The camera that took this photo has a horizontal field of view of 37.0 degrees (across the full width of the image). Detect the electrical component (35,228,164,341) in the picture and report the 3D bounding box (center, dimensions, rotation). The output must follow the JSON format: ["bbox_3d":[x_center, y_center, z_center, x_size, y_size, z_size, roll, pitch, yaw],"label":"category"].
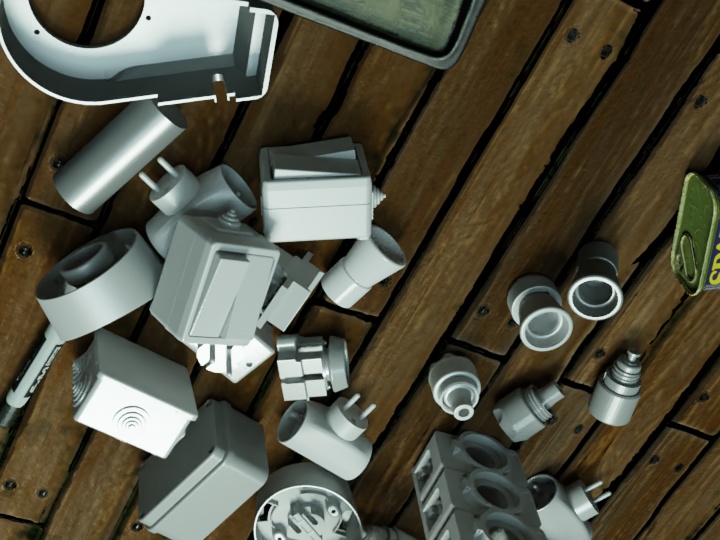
[{"bbox_3d":[-0.196,0.014,0.825,0.099,0.099,0.064,-25,115,8],"label":"electrical component"}]

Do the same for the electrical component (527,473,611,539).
[{"bbox_3d":[0.206,0.229,1.046,0.079,0.043,0.077,-32,121,12],"label":"electrical component"}]

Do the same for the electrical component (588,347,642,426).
[{"bbox_3d":[0.235,0.105,0.973,0.040,0.040,0.078,7,121,-12],"label":"electrical component"}]

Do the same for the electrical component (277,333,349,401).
[{"bbox_3d":[-0.039,0.081,0.918,0.055,0.048,0.066,-5,123,4],"label":"electrical component"}]

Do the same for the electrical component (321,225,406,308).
[{"bbox_3d":[0.000,0.000,0.875,0.044,0.044,0.065,36,116,-26],"label":"electrical component"}]

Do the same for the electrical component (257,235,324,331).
[{"bbox_3d":[-0.070,0.007,0.853,0.064,0.081,0.042,36,113,-2],"label":"electrical component"}]

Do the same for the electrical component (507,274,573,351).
[{"bbox_3d":[0.151,0.035,0.908,0.045,0.055,0.045,-3,123,-5],"label":"electrical component"}]

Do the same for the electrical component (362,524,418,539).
[{"bbox_3d":[0.026,0.269,1.048,0.078,0.040,0.040,34,112,-25],"label":"electrical component"}]

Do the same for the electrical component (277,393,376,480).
[{"bbox_3d":[-0.020,0.140,0.958,0.077,0.043,0.079,35,111,-25],"label":"electrical component"}]

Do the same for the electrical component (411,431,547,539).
[{"bbox_3d":[0.109,0.218,0.962,0.089,0.150,0.061,17,119,-17],"label":"electrical component"}]

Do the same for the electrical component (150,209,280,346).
[{"bbox_3d":[-0.102,0.004,0.786,0.062,0.061,0.096,7,109,-41],"label":"electrical component"}]

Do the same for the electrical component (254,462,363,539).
[{"bbox_3d":[-0.050,0.230,0.998,0.099,0.064,0.099,-4,122,-6],"label":"electrical component"}]

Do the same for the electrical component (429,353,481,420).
[{"bbox_3d":[0.085,0.105,0.939,0.043,0.062,0.043,-4,122,-6],"label":"electrical component"}]

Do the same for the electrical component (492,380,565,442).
[{"bbox_3d":[0.155,0.124,0.973,0.062,0.043,0.043,-37,120,13],"label":"electrical component"}]

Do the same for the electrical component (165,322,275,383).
[{"bbox_3d":[-0.113,0.057,0.873,0.047,0.075,0.083,-38,119,16],"label":"electrical component"}]

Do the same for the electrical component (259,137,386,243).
[{"bbox_3d":[-0.028,-0.062,0.818,0.096,0.061,0.061,-3,122,-6],"label":"electrical component"}]

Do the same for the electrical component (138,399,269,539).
[{"bbox_3d":[-0.140,0.178,0.945,0.057,0.078,0.113,35,111,-29],"label":"electrical component"}]

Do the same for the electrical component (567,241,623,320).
[{"bbox_3d":[0.196,0.006,0.890,0.044,0.065,0.044,7,124,10],"label":"electrical component"}]

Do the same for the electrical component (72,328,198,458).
[{"bbox_3d":[-0.186,0.101,0.879,0.100,0.099,0.048,29,101,-23],"label":"electrical component"}]

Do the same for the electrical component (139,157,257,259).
[{"bbox_3d":[-0.133,-0.053,0.820,0.077,0.043,0.079,-36,120,14],"label":"electrical component"}]
